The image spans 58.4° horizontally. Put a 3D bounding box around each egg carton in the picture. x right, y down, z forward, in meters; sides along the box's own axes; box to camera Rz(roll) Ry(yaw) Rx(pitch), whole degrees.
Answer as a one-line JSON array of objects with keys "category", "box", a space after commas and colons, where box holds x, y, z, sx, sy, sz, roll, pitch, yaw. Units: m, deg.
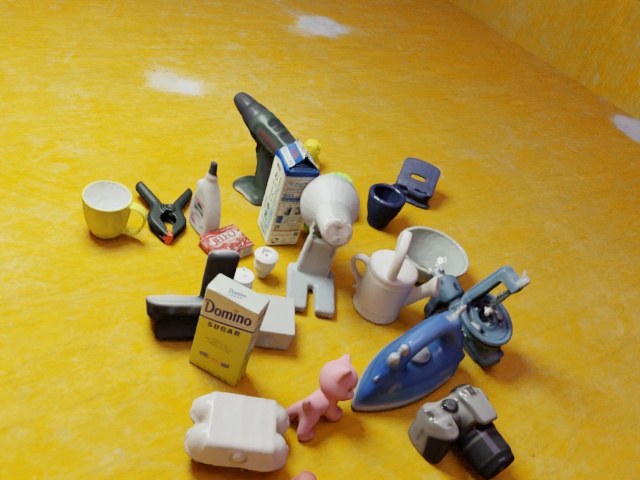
[{"category": "egg carton", "box": [-0.119, 0.283, 0.839, 0.150, 0.069, 0.107, 11, 39, -11]}]

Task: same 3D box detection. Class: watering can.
[{"category": "watering can", "box": [0.147, 0.066, 1.116, 0.173, 0.194, 0.101, 11, 39, -12]}]

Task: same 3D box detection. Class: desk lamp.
[{"category": "desk lamp", "box": [0.010, 0.004, 1.115, 0.118, 0.213, 0.203, 11, 39, -11]}]

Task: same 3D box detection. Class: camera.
[{"category": "camera", "box": [0.243, 0.316, 0.933, 0.143, 0.101, 0.136, -10, 47, -33]}]

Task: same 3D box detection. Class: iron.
[{"category": "iron", "box": [0.165, 0.201, 1.005, 0.259, 0.141, 0.118, -22, 54, -41]}]

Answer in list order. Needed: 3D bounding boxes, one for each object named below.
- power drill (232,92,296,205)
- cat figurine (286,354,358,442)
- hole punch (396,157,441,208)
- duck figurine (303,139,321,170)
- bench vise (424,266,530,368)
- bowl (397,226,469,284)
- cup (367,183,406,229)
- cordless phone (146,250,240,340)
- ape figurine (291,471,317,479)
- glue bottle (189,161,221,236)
[{"category": "power drill", "box": [-0.133, -0.193, 1.295, 0.229, 0.208, 0.076, 39, 42, 23]}, {"category": "cat figurine", "box": [0.011, 0.240, 0.909, 0.067, 0.118, 0.128, 41, 43, 25]}, {"category": "hole punch", "box": [0.257, -0.152, 1.513, 0.108, 0.091, 0.101, 22, 38, 3]}, {"category": "duck figurine", "box": [-0.031, -0.216, 1.467, 0.077, 0.086, 0.105, 31, 39, 14]}, {"category": "bench vise", "box": [0.295, 0.116, 1.101, 0.207, 0.220, 0.122, 34, 40, 18]}, {"category": "bowl", "box": [0.241, 0.049, 1.277, 0.167, 0.075, 0.167, 12, 39, -10]}, {"category": "cup", "box": [0.153, -0.081, 1.378, 0.091, 0.095, 0.118, 28, 39, 11]}, {"category": "cordless phone", "box": [-0.209, 0.078, 0.953, 0.148, 0.185, 0.094, 1, 42, -22]}, {"category": "ape figurine", "box": [-0.024, 0.350, 0.782, 0.078, 0.092, 0.076, 15, 38, -6]}, {"category": "glue bottle", "box": [-0.226, -0.087, 1.154, 0.037, 0.173, 0.078, -21, 53, -40]}]
